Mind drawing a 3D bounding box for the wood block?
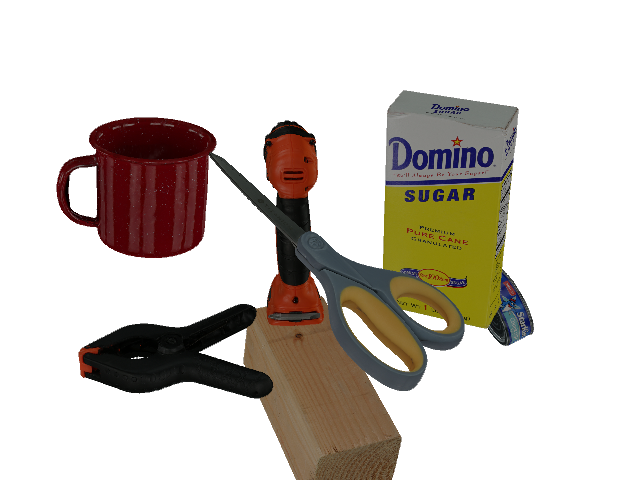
[{"bbox_3d":[-0.003,0.165,1.116,0.090,0.090,0.206,-10,43,-20],"label":"wood block"}]

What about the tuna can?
[{"bbox_3d":[0.204,0.075,1.208,0.033,0.086,0.086,-26,4,-8],"label":"tuna can"}]

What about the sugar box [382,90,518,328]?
[{"bbox_3d":[0.097,-0.022,0.826,0.093,0.176,0.048,11,35,20],"label":"sugar box"}]

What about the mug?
[{"bbox_3d":[-0.137,-0.038,0.796,0.117,0.081,0.093,-6,28,-22],"label":"mug"}]

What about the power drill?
[{"bbox_3d":[-0.030,-0.021,1.070,0.057,0.188,0.184,-3,17,-1],"label":"power drill"}]

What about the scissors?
[{"bbox_3d":[0.014,0.009,0.654,0.096,0.016,0.202,-7,48,-36],"label":"scissors"}]

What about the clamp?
[{"bbox_3d":[-0.128,0.097,0.964,0.171,0.039,0.120,3,27,-4],"label":"clamp"}]
